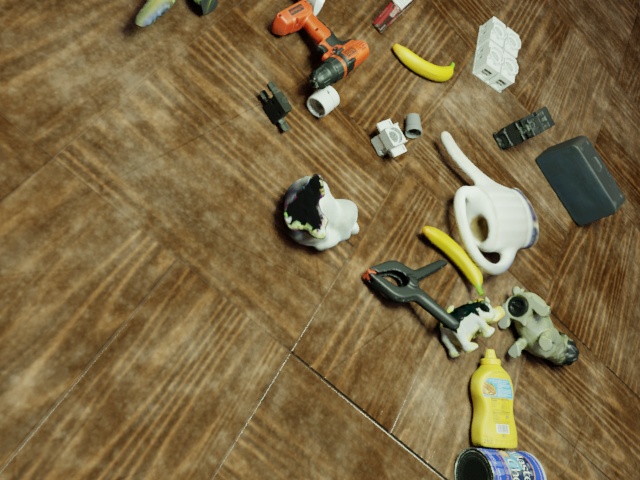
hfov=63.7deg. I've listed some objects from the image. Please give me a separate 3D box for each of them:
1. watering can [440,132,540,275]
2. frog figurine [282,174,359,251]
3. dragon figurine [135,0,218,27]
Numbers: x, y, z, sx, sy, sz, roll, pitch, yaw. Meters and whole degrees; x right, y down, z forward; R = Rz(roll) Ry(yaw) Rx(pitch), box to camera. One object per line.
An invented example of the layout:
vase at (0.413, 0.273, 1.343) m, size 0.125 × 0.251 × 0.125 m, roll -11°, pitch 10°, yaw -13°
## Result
watering can at (0.394, -0.091, 1.205) m, size 0.225 × 0.102 × 0.352 m, roll -1°, pitch 73°, yaw -32°
frog figurine at (0.003, -0.049, 0.982) m, size 0.159 × 0.122 × 0.139 m, roll 13°, pitch 53°, yaw -65°
dragon figurine at (-0.280, -0.571, 1.002) m, size 0.243 × 0.119 × 0.418 m, roll 37°, pitch 55°, yaw 6°
